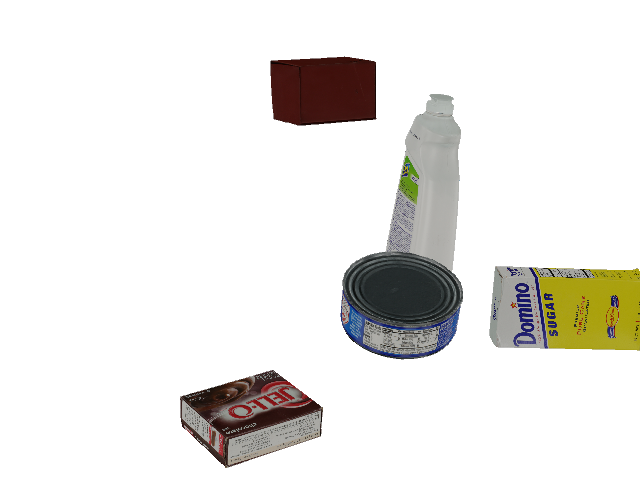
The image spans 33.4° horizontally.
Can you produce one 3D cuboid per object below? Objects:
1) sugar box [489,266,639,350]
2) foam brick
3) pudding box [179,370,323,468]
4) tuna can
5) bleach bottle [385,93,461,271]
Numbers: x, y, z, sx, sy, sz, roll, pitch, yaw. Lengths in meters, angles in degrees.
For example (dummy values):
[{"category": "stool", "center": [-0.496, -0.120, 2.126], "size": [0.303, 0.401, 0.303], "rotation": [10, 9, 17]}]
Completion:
[{"category": "sugar box", "center": [0.294, 0.081, 1.270], "size": [0.176, 0.093, 0.048], "rotation": [0, 18, -4]}, {"category": "foam brick", "center": [0.003, -0.129, 0.917], "size": [0.078, 0.051, 0.053], "rotation": [-8, 17, -28]}, {"category": "pudding box", "center": [-0.068, 0.172, 1.043], "size": [0.113, 0.039, 0.090], "rotation": [-14, 26, -33]}, {"category": "tuna can", "center": [0.057, 0.046, 0.762], "size": [0.086, 0.034, 0.086], "rotation": [3, 35, -2]}, {"category": "bleach bottle", "center": [0.125, -0.043, 1.241], "size": [0.068, 0.251, 0.103], "rotation": [-1, 22, -22]}]
